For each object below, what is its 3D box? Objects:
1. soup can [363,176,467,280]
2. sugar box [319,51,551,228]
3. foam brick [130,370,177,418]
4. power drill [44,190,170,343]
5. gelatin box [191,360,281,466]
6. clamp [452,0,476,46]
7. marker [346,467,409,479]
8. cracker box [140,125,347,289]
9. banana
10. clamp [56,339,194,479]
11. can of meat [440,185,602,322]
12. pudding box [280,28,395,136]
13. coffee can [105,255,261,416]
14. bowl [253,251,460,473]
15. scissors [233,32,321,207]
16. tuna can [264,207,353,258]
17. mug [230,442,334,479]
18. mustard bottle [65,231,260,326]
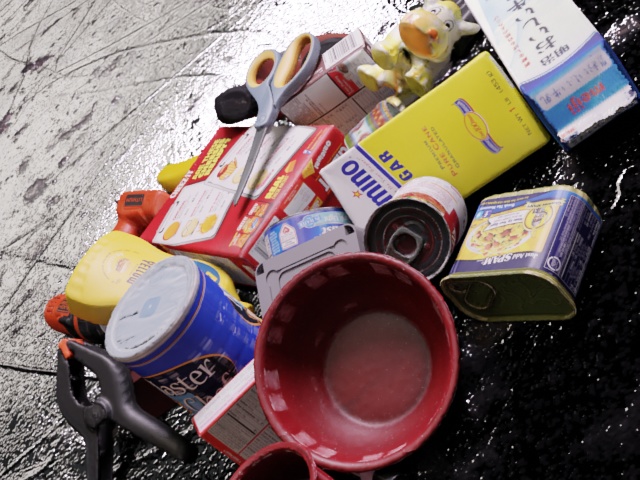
[{"bbox_3d":[0.078,-0.010,0.848,0.069,0.068,0.102,-34,2,20],"label":"soup can"},{"bbox_3d":[0.096,-0.072,0.907,0.176,0.093,0.048,-36,-1,17],"label":"sugar box"},{"bbox_3d":[-0.164,0.134,1.032,0.078,0.051,0.053,-37,33,16],"label":"foam brick"},{"bbox_3d":[-0.225,0.031,1.214,0.185,0.057,0.187,2,56,51],"label":"power drill"},{"bbox_3d":[-0.046,0.139,0.864,0.089,0.073,0.030,-45,31,3],"label":"gelatin box"},{"bbox_3d":[0.149,-0.244,1.091,0.210,0.036,0.164,-36,35,22],"label":"clamp"},{"bbox_3d":[0.026,0.168,0.798,0.121,0.020,0.020,12,64,55],"label":"marker"},{"bbox_3d":[-0.072,-0.036,1.093,0.214,0.072,0.164,6,58,54],"label":"cracker box"},{"bbox_3d":[-0.136,-0.093,1.265,0.198,0.037,0.069,-15,46,41],"label":"banana"},{"bbox_3d":[-0.201,0.171,0.984,0.120,0.039,0.172,-44,66,6],"label":"clamp"},{"bbox_3d":[0.150,0.010,0.789,0.102,0.057,0.084,-7,48,47],"label":"can of meat"},{"bbox_3d":[0.024,-0.145,1.082,0.114,0.090,0.039,-33,36,20],"label":"pudding box"},{"bbox_3d":[-0.097,0.094,0.911,0.103,0.140,0.103,-31,35,24],"label":"coffee can"},{"bbox_3d":[0.033,0.093,0.799,0.162,0.055,0.162,-6,76,23],"label":"bowl"},{"bbox_3d":[-0.064,-0.123,1.060,0.096,0.016,0.201,12,68,47],"label":"scissors"},{"bbox_3d":[-0.006,0.001,0.954,0.086,0.086,0.034,-24,71,32],"label":"tuna can"},{"bbox_3d":[-0.022,0.211,0.747,0.117,0.081,0.093,-48,32,-3],"label":"mug"},{"bbox_3d":[-0.138,0.058,1.014,0.192,0.058,0.096,18,48,16],"label":"mustard bottle"}]
